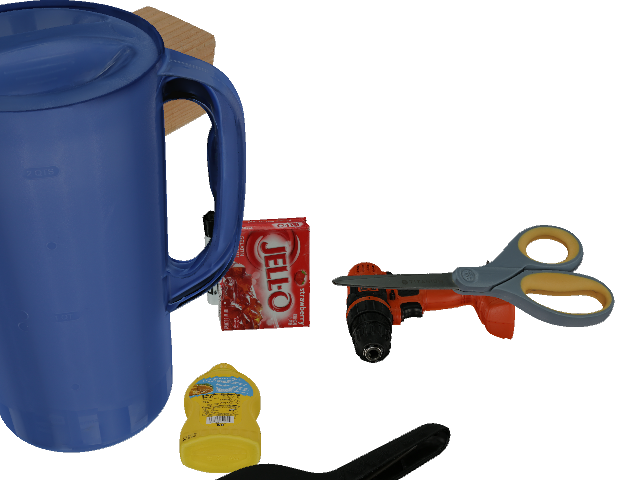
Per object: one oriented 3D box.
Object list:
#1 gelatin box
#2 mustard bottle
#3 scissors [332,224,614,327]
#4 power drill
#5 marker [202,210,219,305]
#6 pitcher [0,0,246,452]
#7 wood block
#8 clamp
[{"bbox_3d":[-0.046,0.027,0.861,0.073,0.089,0.030,-2,21,-9],"label":"gelatin box"},{"bbox_3d":[-0.123,0.210,1.329,0.096,0.058,0.191,-2,26,-3],"label":"mustard bottle"},{"bbox_3d":[0.112,0.016,0.766,0.201,0.096,0.016,12,-43,-3],"label":"scissors"},{"bbox_3d":[0.122,0.078,1.215,0.187,0.057,0.184,-1,28,-1],"label":"power drill"},{"bbox_3d":[-0.121,0.020,1.209,0.020,0.121,0.020,0,33,0],"label":"marker"},{"bbox_3d":[-0.134,-0.001,0.597,0.149,0.243,0.144,28,44,35],"label":"pitcher"},{"bbox_3d":[-0.199,-0.138,1.001,0.090,0.091,0.205,27,39,22],"label":"wood block"},{"bbox_3d":[-0.001,0.177,0.710,0.210,0.036,0.164,0,28,7],"label":"clamp"}]
